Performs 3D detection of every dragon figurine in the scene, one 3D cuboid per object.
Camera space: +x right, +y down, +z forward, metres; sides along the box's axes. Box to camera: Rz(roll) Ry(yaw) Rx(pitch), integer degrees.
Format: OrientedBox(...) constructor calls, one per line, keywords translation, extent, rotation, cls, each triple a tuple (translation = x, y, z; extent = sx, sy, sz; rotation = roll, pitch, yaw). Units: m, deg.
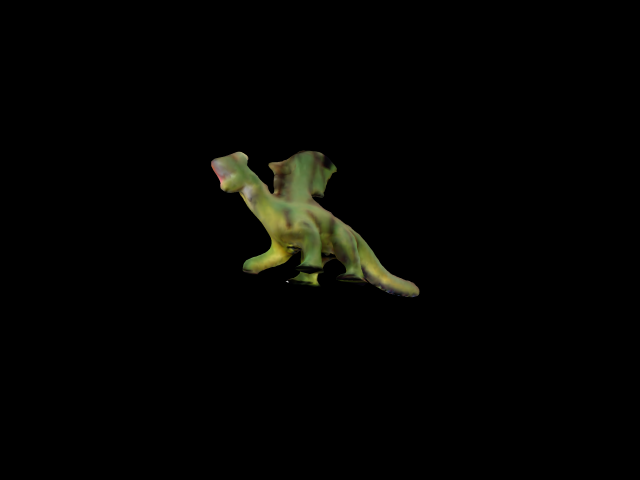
OrientedBox(translation=(0.003, -0.043, 0.850), extent=(0.408, 0.247, 0.121), rotation=(14, -26, -34), cls="dragon figurine")
